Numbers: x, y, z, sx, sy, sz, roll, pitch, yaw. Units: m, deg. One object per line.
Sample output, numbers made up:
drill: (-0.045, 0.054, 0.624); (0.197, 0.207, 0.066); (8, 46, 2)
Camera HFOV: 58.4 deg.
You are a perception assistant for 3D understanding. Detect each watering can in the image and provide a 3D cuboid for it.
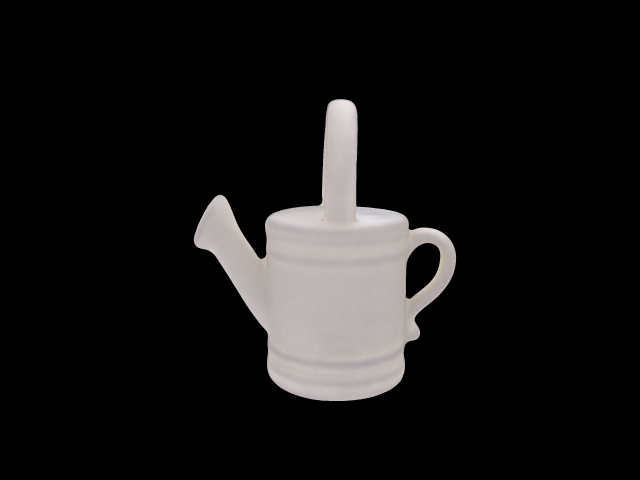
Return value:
watering can: (0.004, 0.002, 0.398); (0.173, 0.194, 0.100); (-4, 12, -20)
